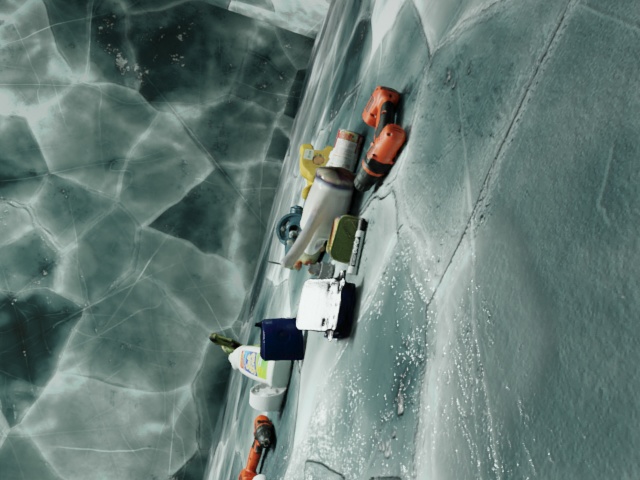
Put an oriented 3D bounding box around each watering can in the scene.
[{"bbox_3d":[0.004,-0.061,1.213,0.351,0.104,0.221,-39,-32,-70],"label":"watering can"}]

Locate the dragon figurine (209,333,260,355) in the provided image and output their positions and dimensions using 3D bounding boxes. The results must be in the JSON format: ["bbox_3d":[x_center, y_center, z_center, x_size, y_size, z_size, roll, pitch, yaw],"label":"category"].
[{"bbox_3d":[-0.257,0.370,1.713,0.405,0.242,0.124,131,157,-71],"label":"dragon figurine"}]
